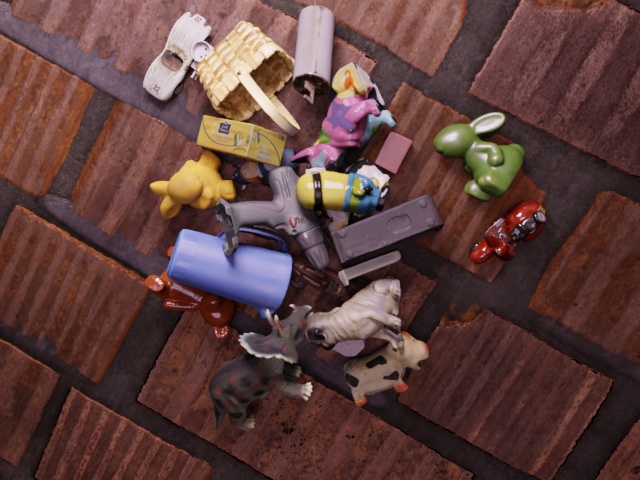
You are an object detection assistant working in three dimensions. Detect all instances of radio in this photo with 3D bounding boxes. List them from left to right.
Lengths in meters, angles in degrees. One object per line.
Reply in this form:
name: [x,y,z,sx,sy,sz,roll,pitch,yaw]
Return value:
radio: [0.136,-0.016,1.104,0.230,0.131,0.073,-23,83,4]

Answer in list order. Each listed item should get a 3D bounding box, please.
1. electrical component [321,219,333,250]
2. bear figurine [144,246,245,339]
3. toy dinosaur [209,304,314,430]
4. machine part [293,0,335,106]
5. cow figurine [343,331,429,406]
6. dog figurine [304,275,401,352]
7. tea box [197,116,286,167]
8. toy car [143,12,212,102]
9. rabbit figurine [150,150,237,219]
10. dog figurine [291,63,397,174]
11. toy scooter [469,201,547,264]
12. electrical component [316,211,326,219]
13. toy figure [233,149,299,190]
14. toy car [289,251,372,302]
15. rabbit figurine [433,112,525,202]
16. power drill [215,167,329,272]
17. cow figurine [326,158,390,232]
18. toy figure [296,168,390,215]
electrical component: [-0.002,-0.004,1.190,0.094,0.021,0.063,-33,92,9]
bear figurine: [-0.269,0.122,1.187,0.196,0.131,0.120,30,65,10]
toy dinosaur: [-0.158,0.299,1.151,0.405,0.131,0.192,-39,117,20]
machine part: [-0.011,-0.383,1.090,0.079,0.079,0.243,1,71,7]
cow figurine: [0.145,0.268,1.173,0.195,0.085,0.127,-23,99,10]
dog figurine: [0.069,0.143,1.110,0.191,0.172,0.121,3,127,6]
tea box: [-0.164,-0.205,1.113,0.170,0.098,0.068,21,98,41]
toy car: [-0.310,-0.397,1.170,0.073,0.056,0.201,35,100,2]
rabbit figurine: [-0.277,-0.117,1.139,0.162,0.173,0.121,-19,98,5]
dog figurine: [0.032,-0.233,1.117,0.219,0.108,0.191,-33,71,21]
toy scooter: [0.385,-0.010,1.081,0.184,0.135,0.075,-39,89,9]
electrical component: [-0.045,-0.086,1.173,0.075,0.048,0.119,-30,91,9]
toy figure: [-0.123,-0.158,1.174,0.155,0.057,0.064,-15,55,10]
toy car: [0.021,0.094,1.184,0.202,0.053,0.089,26,102,3]
rabbit figurine: [0.318,-0.181,1.078,0.170,0.121,0.159,34,93,0]
power drill: [-0.096,-0.027,1.085,0.207,0.086,0.232,-14,87,-21]
cow figurine: [0.062,-0.093,1.141,0.098,0.068,0.167,44,89,11]
toy figure: [0.042,-0.093,1.061,0.180,0.089,0.082,13,135,1]
